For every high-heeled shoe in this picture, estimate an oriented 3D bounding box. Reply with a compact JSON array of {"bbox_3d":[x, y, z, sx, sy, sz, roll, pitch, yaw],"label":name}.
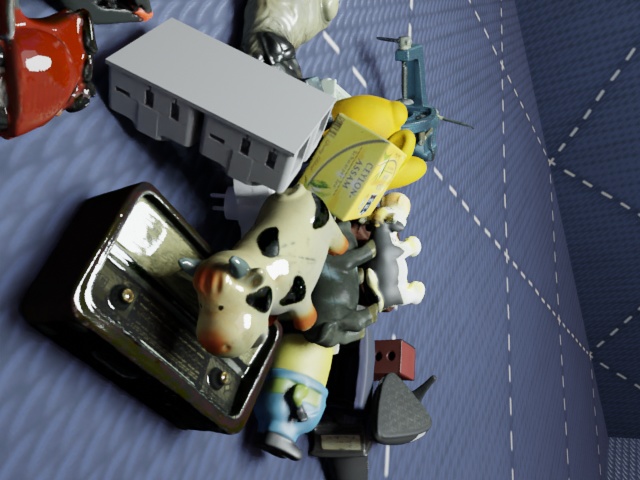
[{"bbox_3d":[0.087,0.254,0.731,0.086,0.145,0.248,45,21,21],"label":"high-heeled shoe"}]

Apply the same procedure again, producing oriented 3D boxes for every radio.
[{"bbox_3d":[-0.136,0.072,0.489,0.229,0.073,0.131,53,42,-35],"label":"radio"}]

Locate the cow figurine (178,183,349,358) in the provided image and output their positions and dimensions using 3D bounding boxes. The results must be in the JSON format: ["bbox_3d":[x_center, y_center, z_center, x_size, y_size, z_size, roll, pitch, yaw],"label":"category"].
[{"bbox_3d":[-0.049,0.023,0.493,0.195,0.086,0.127,-61,138,-39],"label":"cow figurine"}]

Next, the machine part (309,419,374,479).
[{"bbox_3d":[0.033,0.294,0.702,0.039,0.084,0.138,-80,160,-70],"label":"machine part"}]

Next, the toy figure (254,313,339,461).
[{"bbox_3d":[-0.029,0.156,0.627,0.089,0.082,0.180,52,46,-39],"label":"toy figure"}]

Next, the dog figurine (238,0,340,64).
[{"bbox_3d":[-0.041,-0.271,0.712,0.172,0.121,0.190,11,88,-52],"label":"dog figurine"}]

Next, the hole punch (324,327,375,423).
[{"bbox_3d":[0.040,0.178,0.721,0.115,0.092,0.142,37,50,-51],"label":"hole punch"}]

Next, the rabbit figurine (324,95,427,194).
[{"bbox_3d":[0.068,-0.112,0.774,0.121,0.163,0.173,53,45,-53],"label":"rabbit figurine"}]

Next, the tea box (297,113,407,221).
[{"bbox_3d":[0.043,-0.081,0.629,0.098,0.068,0.169,-59,171,13],"label":"tea box"}]

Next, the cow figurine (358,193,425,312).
[{"bbox_3d":[0.091,0.015,0.757,0.098,0.068,0.167,-2,86,-49],"label":"cow figurine"}]

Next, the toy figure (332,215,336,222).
[{"bbox_3d":[0.000,-0.003,0.720,0.058,0.064,0.154,155,-76,-82],"label":"toy figure"}]

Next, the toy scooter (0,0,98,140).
[{"bbox_3d":[-0.201,-0.166,0.398,0.135,0.075,0.183,-20,130,-50],"label":"toy scooter"}]

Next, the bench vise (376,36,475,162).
[{"bbox_3d":[0.165,-0.243,0.959,0.223,0.129,0.240,-32,129,-35],"label":"bench vise"}]

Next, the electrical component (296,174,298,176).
[{"bbox_3d":[-0.048,-0.142,0.705,0.078,0.045,0.102,-51,127,-14],"label":"electrical component"}]

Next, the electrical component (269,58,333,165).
[{"bbox_3d":[-0.052,-0.138,0.612,0.058,0.134,0.114,-46,118,-51],"label":"electrical component"}]

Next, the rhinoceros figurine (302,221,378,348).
[{"bbox_3d":[0.006,0.034,0.632,0.073,0.112,0.190,108,-23,-59],"label":"rhinoceros figurine"}]

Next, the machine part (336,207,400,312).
[{"bbox_3d":[0.067,0.032,0.822,0.179,0.056,0.179,15,71,-54],"label":"machine part"}]

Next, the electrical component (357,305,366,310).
[{"bbox_3d":[0.015,0.092,0.721,0.094,0.063,0.021,16,62,-35],"label":"electrical component"}]
